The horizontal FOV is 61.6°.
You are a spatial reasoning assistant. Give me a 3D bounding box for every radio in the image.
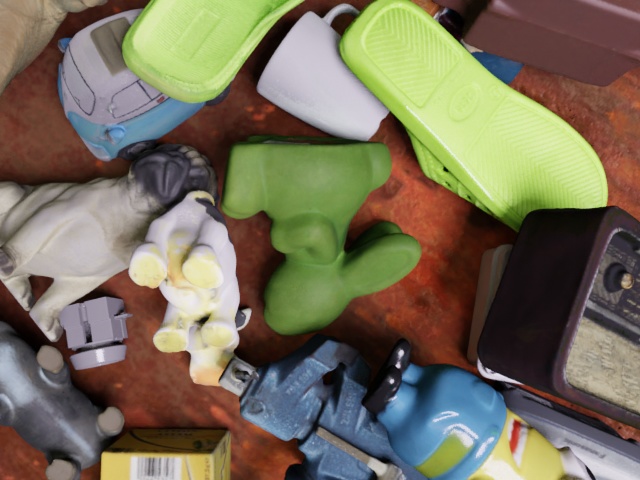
[{"bbox_3d":[0.235,0.071,0.403,0.229,0.073,0.131,25,81,-27],"label":"radio"}]

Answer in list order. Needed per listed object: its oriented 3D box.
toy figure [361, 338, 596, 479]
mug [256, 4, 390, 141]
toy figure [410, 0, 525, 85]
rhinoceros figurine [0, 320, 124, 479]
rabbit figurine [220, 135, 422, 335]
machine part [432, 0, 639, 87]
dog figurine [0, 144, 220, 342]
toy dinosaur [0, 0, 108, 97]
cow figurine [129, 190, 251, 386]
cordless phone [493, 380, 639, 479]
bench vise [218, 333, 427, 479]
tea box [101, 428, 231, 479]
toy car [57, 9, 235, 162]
[{"bbox_3d":[0.112,0.150,0.378,0.180,0.089,0.082,35,58,9],"label":"toy figure"},{"bbox_3d":[0.017,-0.143,0.475,0.107,0.081,0.109,38,85,-8],"label":"mug"},{"bbox_3d":[0.116,-0.197,0.477,0.154,0.064,0.057,34,98,2],"label":"toy figure"},{"bbox_3d":[-0.250,0.121,0.456,0.190,0.112,0.073,49,65,-11],"label":"rhinoceros figurine"},{"bbox_3d":[-0.001,-0.001,0.464,0.159,0.121,0.170,1,105,-4],"label":"rabbit figurine"},{"bbox_3d":[0.198,-0.237,0.434,0.201,0.087,0.201,14,68,-9],"label":"machine part"},{"bbox_3d":[-0.203,-0.030,0.480,0.173,0.121,0.190,34,58,26],"label":"dog figurine"},{"bbox_3d":[-0.257,-0.199,0.429,0.199,0.105,0.471,-16,57,32],"label":"toy dinosaur"},{"bbox_3d":[-0.099,0.046,0.454,0.068,0.098,0.167,-1,130,2],"label":"cow figurine"},{"bbox_3d":[0.172,0.224,0.445,0.147,0.089,0.184,23,92,3],"label":"cordless phone"},{"bbox_3d":[-0.010,0.203,0.422,0.223,0.129,0.240,33,81,-16],"label":"bench vise"},{"bbox_3d":[-0.129,0.255,0.460,0.098,0.068,0.169,1,88,3],"label":"tea box"},{"bbox_3d":[-0.160,-0.144,0.467,0.162,0.103,0.109,-27,87,2],"label":"toy car"}]
